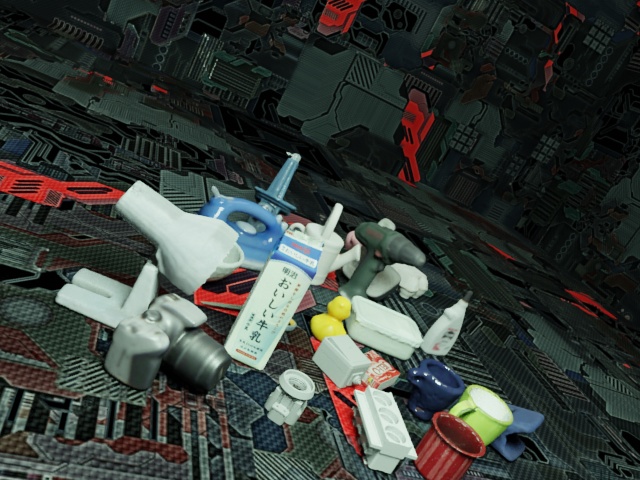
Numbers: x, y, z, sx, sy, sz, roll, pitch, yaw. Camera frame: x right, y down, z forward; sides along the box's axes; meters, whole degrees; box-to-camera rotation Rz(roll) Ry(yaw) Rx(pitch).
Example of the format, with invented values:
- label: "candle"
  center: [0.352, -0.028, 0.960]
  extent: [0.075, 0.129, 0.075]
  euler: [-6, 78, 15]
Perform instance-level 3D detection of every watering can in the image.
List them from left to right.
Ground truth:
- label: "watering can"
  center: [0.013, 0.004, 1.351]
  extent: [0.173, 0.194, 0.100]
  euler: [21, 19, -22]

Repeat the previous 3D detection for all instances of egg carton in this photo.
- label: "egg carton"
  center: [0.227, 0.102, 1.603]
  extent: [0.150, 0.069, 0.108]
  euler: [40, 22, 33]

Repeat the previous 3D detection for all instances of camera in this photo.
- label: "camera"
  center: [-0.197, 0.149, 0.799]
  extent: [0.136, 0.101, 0.143]
  euler: [32, 18, 11]

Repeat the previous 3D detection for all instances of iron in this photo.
- label: "iron"
  center: [-0.157, -0.022, 1.259]
  extent: [0.259, 0.141, 0.118]
  euler: [18, 21, -30]

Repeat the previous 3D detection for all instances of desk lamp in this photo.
- label: "desk lamp"
  center: [-0.252, 0.032, 0.856]
  extent: [0.203, 0.213, 0.118]
  euler: [25, 18, -10]

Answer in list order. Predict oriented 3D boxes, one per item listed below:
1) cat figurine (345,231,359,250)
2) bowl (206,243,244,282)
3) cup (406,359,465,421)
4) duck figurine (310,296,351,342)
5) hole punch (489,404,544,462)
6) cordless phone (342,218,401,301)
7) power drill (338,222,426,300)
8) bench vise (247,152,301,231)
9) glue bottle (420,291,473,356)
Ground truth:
- label: "cat figurine"
  center: [0.111, 0.019, 1.580]
  extent: [0.128, 0.117, 0.067]
  euler: [13, 23, -39]
- label: "bowl"
  center: [-0.236, 0.031, 1.107]
  extent: [0.167, 0.074, 0.167]
  euler: [25, 18, -9]
- label: "cup"
  center: [0.190, 0.275, 1.033]
  extent: [0.118, 0.095, 0.091]
  euler: [18, 20, -29]
- label: "duck figurine"
  center: [0.030, 0.154, 1.142]
  extent: [0.077, 0.086, 0.104]
  euler: [29, 18, 1]
- label: "hole punch"
  center: [0.356, 0.347, 1.087]
  extent: [0.100, 0.091, 0.109]
  euler: [38, 20, 28]
- label: "cordless phone"
  center: [0.154, 0.049, 1.451]
  extent: [0.094, 0.185, 0.147]
  euler: [5, 29, -51]
- label: "power drill"
  center: [0.134, 0.066, 1.337]
  extent: [0.076, 0.208, 0.229]
  euler: [15, 22, -36]
- label: "bench vise"
  center: [-0.103, -0.107, 1.443]
  extent: [0.122, 0.219, 0.207]
  euler: [22, 19, -17]
- label: "glue bottle"
  center: [0.298, 0.187, 1.306]
  extent: [0.078, 0.173, 0.037]
  euler: [13, 23, -39]
